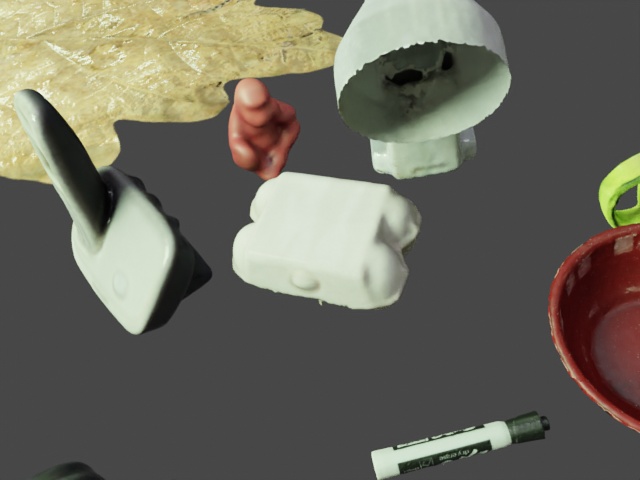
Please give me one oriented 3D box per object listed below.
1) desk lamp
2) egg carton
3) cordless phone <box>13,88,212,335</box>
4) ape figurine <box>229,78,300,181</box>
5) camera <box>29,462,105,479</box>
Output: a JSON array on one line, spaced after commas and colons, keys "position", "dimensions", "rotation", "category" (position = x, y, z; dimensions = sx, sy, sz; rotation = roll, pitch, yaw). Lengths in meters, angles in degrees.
[{"position": [0.075, -0.145, 0.471], "dimensions": [0.118, 0.214, 0.203], "rotation": [-7, 54, 8], "category": "desk lamp"}, {"position": [0.004, 0.002, 0.473], "dimensions": [0.150, 0.069, 0.107], "rotation": [9, 58, 18], "category": "egg carton"}, {"position": [-0.175, -0.022, 0.458], "dimensions": [0.094, 0.185, 0.147], "rotation": [-42, 57, -17], "category": "cordless phone"}, {"position": [-0.059, -0.115, 0.555], "dimensions": [0.078, 0.092, 0.076], "rotation": [-30, 54, -9], "category": "ape figurine"}, {"position": [-0.132, 0.193, 0.349], "dimensions": [0.143, 0.101, 0.136], "rotation": [-39, 56, -15], "category": "camera"}]
